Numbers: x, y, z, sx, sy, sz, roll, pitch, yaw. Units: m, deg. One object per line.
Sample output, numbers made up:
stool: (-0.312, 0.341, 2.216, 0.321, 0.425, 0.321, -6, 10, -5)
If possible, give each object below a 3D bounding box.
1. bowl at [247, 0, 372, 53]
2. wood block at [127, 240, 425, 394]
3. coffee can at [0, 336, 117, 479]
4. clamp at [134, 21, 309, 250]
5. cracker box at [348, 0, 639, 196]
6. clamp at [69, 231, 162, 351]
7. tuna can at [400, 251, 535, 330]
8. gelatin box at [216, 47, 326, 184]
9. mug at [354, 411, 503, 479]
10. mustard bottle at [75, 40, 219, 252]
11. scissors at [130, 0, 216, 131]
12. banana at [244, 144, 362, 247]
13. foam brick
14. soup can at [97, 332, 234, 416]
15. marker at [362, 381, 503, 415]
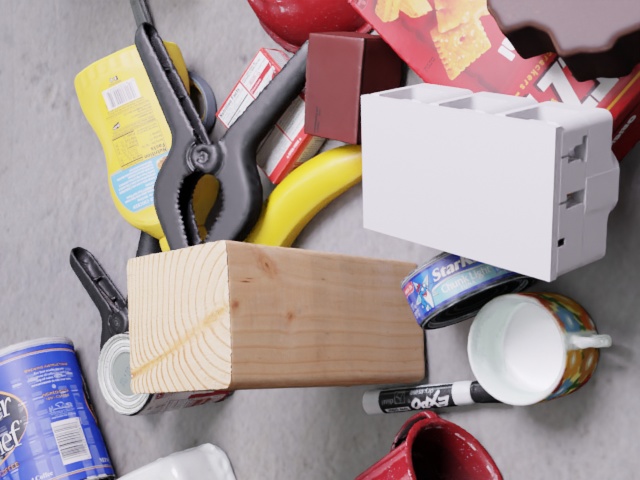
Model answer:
bowl: (-0.013, -0.226, 0.828, 0.162, 0.055, 0.162, 0, 90, 39)
wood block: (-0.023, 0.058, 0.734, 0.091, 0.205, 0.090, -9, 80, 38)
coffee can: (-0.258, 0.173, 0.987, 0.103, 0.102, 0.140, -34, 69, 33)
clamp: (-0.075, -0.069, 0.835, 0.165, 0.036, 0.210, 2, 91, 24)
cracker box: (0.138, -0.154, 0.698, 0.214, 0.071, 0.164, 51, 119, 26)
clamp: (-0.165, 0.065, 0.956, 0.120, 0.039, 0.171, -30, 75, 40)
tuna can: (0.100, 0.028, 0.718, 0.086, 0.085, 0.034, -34, 71, 33)
gelatin box: (-0.034, -0.100, 0.860, 0.089, 0.030, 0.073, 51, 120, 26)
mug: (0.069, 0.175, 0.747, 0.082, 0.093, 0.117, -44, 33, 34)
mustard bottle: (-0.137, -0.065, 0.904, 0.096, 0.058, 0.191, -20, 87, 20)
scissors: (-0.136, -0.169, 0.949, 0.096, 0.016, 0.202, -8, 86, 36)
banana: (-0.022, -0.006, 0.848, 0.070, 0.037, 0.198, 35, 113, 14)
foam brick: (0.025, -0.114, 0.791, 0.053, 0.051, 0.078, 16, 111, 37)
soup can: (-0.124, 0.107, 0.883, 0.069, 0.102, 0.068, 0, 90, 39)
marker: (0.084, 0.113, 0.771, 0.121, 0.020, 0.020, -13, 82, 37)
